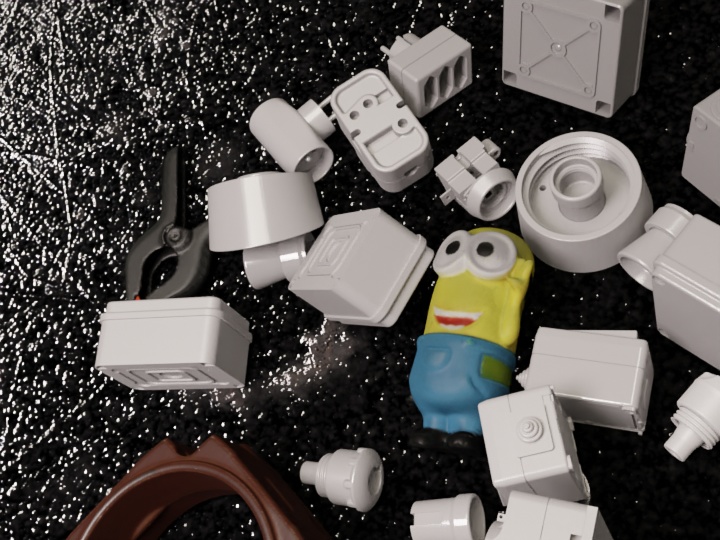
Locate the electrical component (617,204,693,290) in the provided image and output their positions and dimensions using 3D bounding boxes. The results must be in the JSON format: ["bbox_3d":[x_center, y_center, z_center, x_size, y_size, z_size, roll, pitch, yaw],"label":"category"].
[{"bbox_3d":[0.232,-0.017,0.824,0.055,0.045,0.045,-47,59,-7],"label":"electrical component"}]

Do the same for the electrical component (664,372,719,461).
[{"bbox_3d":[0.242,0.107,0.761,0.062,0.043,0.043,-47,59,-5],"label":"electrical component"}]

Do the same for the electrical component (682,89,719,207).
[{"bbox_3d":[0.291,-0.084,0.805,0.048,0.099,0.099,-33,58,-13],"label":"electrical component"}]

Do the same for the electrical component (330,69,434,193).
[{"bbox_3d":[0.021,-0.118,0.936,0.054,0.059,0.095,-33,70,-2],"label":"electrical component"}]

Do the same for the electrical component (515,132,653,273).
[{"bbox_3d":[0.175,-0.059,0.856,0.108,0.060,0.108,-8,63,16],"label":"electrical component"}]

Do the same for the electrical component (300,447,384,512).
[{"bbox_3d":[-0.016,0.159,0.829,0.062,0.048,0.048,1,66,28],"label":"electrical component"}]

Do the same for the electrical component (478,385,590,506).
[{"bbox_3d":[0.115,0.123,0.740,0.061,0.096,0.061,-16,60,14],"label":"electrical component"}]

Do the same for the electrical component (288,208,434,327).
[{"bbox_3d":[0.000,0.000,0.861,0.078,0.057,0.113,-59,19,-13],"label":"electrical component"}]

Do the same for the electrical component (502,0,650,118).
[{"bbox_3d":[0.177,-0.196,0.890,0.109,0.108,0.056,25,51,28],"label":"electrical component"}]

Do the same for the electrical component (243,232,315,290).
[{"bbox_3d":[-0.067,-0.009,0.929,0.055,0.045,0.045,-10,62,14],"label":"electrical component"}]

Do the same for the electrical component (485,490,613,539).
[{"bbox_3d":[0.122,0.206,0.693,0.062,0.150,0.089,8,68,22],"label":"electrical component"}]

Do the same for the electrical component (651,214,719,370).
[{"bbox_3d":[0.265,0.028,0.753,0.109,0.108,0.056,35,78,30],"label":"electrical component"}]

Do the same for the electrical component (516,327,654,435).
[{"bbox_3d":[0.164,0.077,0.792,0.096,0.061,0.061,6,67,22],"label":"electrical component"}]

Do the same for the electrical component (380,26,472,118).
[{"bbox_3d":[0.051,-0.186,0.962,0.066,0.047,0.077,-36,57,-19],"label":"electrical component"}]

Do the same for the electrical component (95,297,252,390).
[{"bbox_3d":[-0.156,0.063,0.907,0.113,0.078,0.057,-3,67,18],"label":"electrical component"}]

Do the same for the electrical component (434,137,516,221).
[{"bbox_3d":[0.100,-0.073,0.899,0.066,0.048,0.055,-39,51,-2],"label":"electrical component"}]

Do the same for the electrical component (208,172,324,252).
[{"bbox_3d":[-0.082,-0.048,0.912,0.099,0.099,0.064,-9,87,16],"label":"electrical component"}]

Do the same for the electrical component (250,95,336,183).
[{"bbox_3d":[-0.049,-0.128,0.980,0.079,0.044,0.077,-40,59,-2],"label":"electrical component"}]

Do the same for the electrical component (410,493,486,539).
[{"bbox_3d":[0.064,0.185,0.790,0.046,0.040,0.040,-9,62,23],"label":"electrical component"}]
